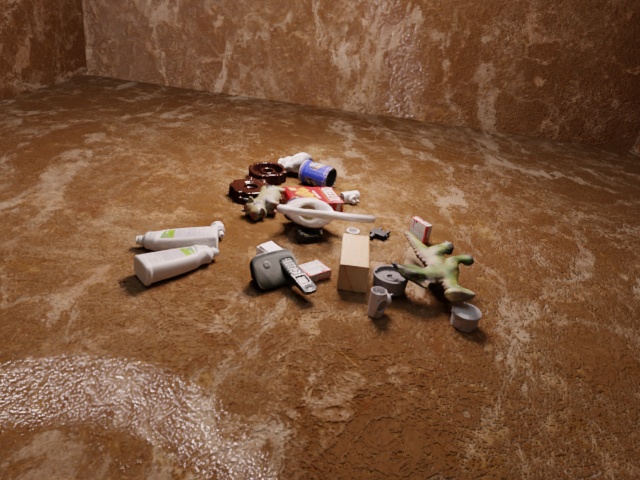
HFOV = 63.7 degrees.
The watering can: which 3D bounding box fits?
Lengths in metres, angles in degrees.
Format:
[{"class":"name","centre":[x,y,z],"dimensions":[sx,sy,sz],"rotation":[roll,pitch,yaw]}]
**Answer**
[{"class":"watering can","centre":[0.006,-0.093,1.850],"dimensions":[0.347,0.104,0.225],"rotation":[6,5,-18]}]

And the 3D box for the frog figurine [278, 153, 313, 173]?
[{"class":"frog figurine","centre":[-0.115,-0.358,2.378],"dimensions":[0.160,0.119,0.140],"rotation":[29,51,18]}]

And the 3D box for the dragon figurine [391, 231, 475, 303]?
[{"class":"dragon figurine","centre":[0.323,0.073,1.570],"dimensions":[0.243,0.120,0.416],"rotation":[1,25,-39]}]
